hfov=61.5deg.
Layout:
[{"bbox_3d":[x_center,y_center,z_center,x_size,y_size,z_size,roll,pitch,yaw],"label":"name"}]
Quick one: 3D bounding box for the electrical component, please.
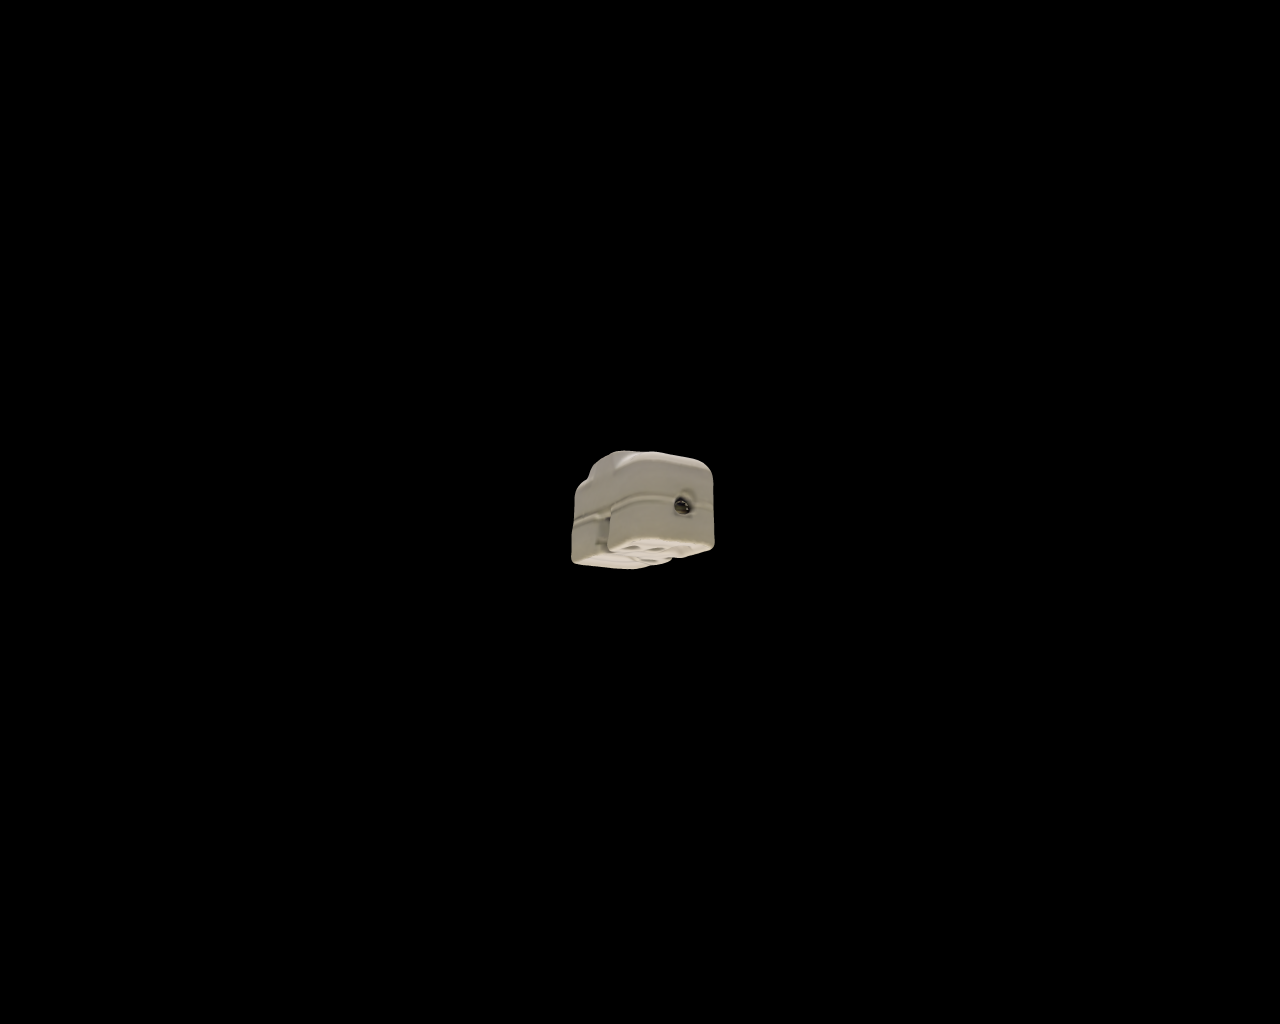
[{"bbox_3d":[0.001,-0.003,0.650,0.054,0.059,0.095,8,-16,-31],"label":"electrical component"}]
